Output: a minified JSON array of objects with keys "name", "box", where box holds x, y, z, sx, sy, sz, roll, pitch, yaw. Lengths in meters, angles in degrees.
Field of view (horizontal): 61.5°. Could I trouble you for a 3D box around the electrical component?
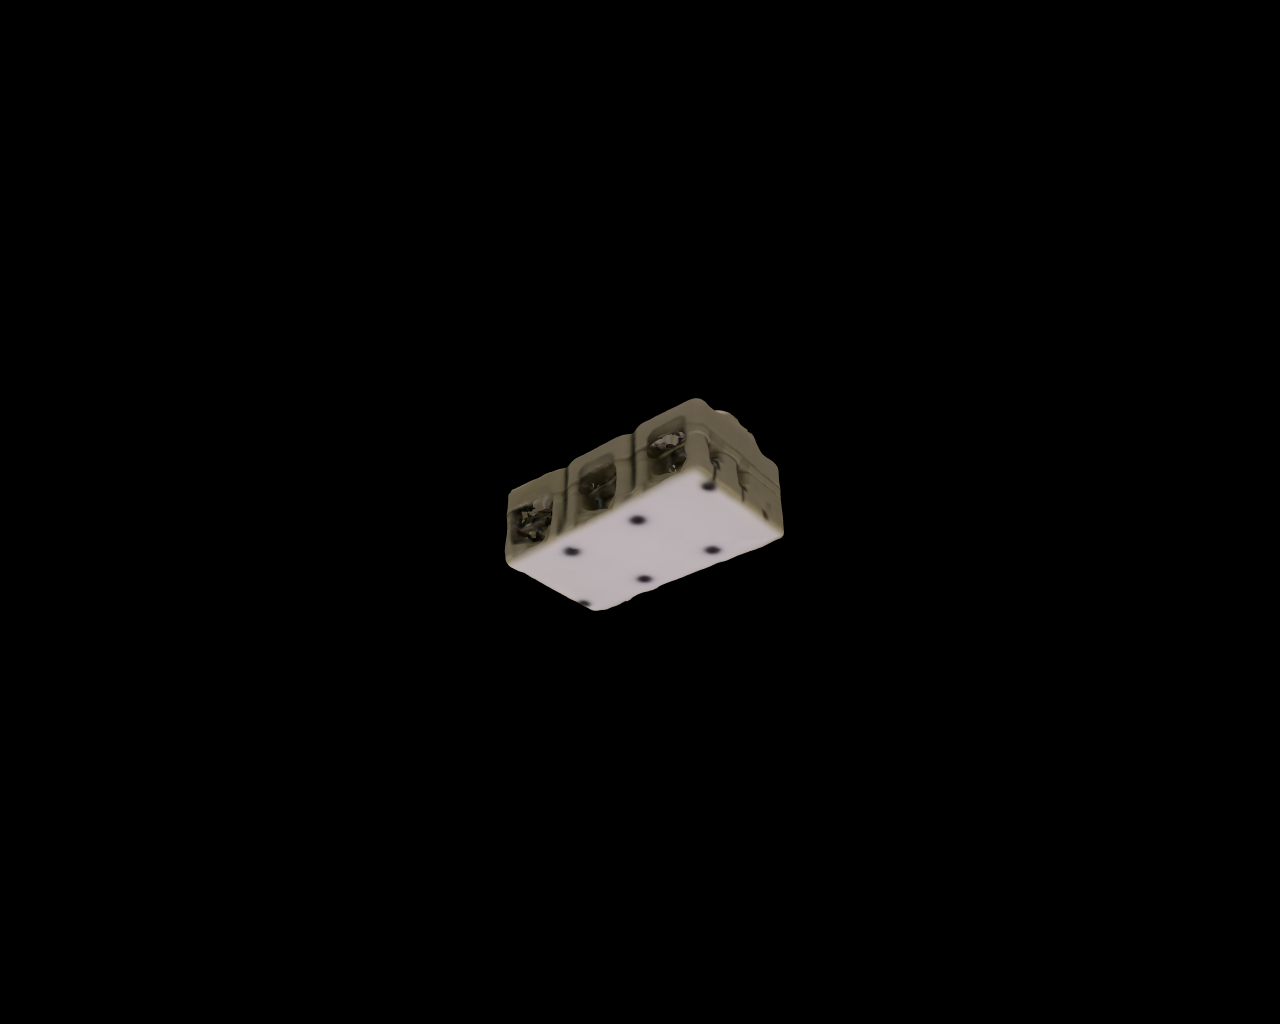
[{"name":"electrical component","box":[0.001,-0.003,0.650,0.150,0.062,0.089,-24,-41,31]}]
